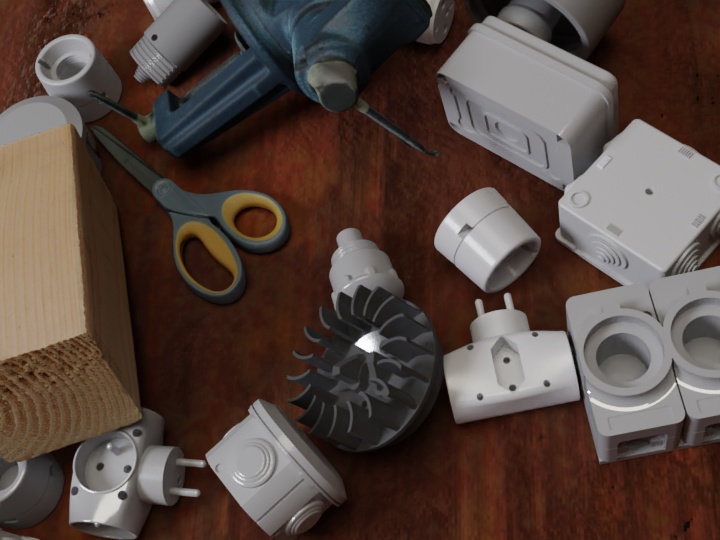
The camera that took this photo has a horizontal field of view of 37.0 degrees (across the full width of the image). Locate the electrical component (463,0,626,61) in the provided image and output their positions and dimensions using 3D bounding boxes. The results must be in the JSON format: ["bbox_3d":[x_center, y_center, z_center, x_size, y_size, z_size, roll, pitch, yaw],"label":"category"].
[{"bbox_3d":[0.124,-0.185,0.756,0.108,0.108,0.060,25,76,23],"label":"electrical component"}]

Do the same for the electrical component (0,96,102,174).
[{"bbox_3d":[-0.240,-0.087,0.815,0.080,0.051,0.080,-5,61,10],"label":"electrical component"}]

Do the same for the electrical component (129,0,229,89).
[{"bbox_3d":[-0.147,-0.178,0.845,0.081,0.043,0.043,-44,61,8],"label":"electrical component"}]

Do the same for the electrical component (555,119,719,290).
[{"bbox_3d":[0.186,-0.039,0.695,0.100,0.048,0.099,37,75,27],"label":"electrical component"}]

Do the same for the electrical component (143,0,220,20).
[{"bbox_3d":[-0.148,-0.225,0.872,0.055,0.045,0.045,-30,60,-4],"label":"electrical component"}]

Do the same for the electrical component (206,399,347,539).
[{"bbox_3d":[-0.049,0.121,0.645,0.051,0.080,0.080,-42,62,-5],"label":"electrical component"}]

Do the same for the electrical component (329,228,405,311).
[{"bbox_3d":[0.000,0.000,0.719,0.048,0.048,0.062,-20,53,2],"label":"electrical component"}]

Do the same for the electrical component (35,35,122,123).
[{"bbox_3d":[-0.223,-0.152,0.848,0.055,0.047,0.055,-5,61,10],"label":"electrical component"}]

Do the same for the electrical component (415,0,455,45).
[{"bbox_3d":[0.038,-0.197,0.815,0.055,0.045,0.045,18,68,21],"label":"electrical component"}]

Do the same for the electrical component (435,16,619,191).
[{"bbox_3d":[0.116,-0.113,0.734,0.113,0.078,0.057,33,77,26],"label":"electrical component"}]

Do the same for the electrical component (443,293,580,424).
[{"bbox_3d":[0.090,0.051,0.671,0.077,0.043,0.079,-12,60,6],"label":"electrical component"}]

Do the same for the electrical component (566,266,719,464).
[{"bbox_3d":[0.205,0.050,0.635,0.150,0.061,0.089,-12,60,6],"label":"electrical component"}]

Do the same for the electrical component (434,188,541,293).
[{"bbox_3d":[0.085,-0.018,0.704,0.055,0.055,0.047,-38,65,-9],"label":"electrical component"}]

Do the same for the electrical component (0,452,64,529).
[{"bbox_3d":[-0.228,0.134,0.696,0.055,0.047,0.055,-5,61,10],"label":"electrical component"}]

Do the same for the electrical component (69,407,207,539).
[{"bbox_3d":[-0.136,0.128,0.680,0.079,0.044,0.077,2,63,13],"label":"electrical component"}]

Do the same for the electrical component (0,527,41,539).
[{"bbox_3d":[-0.248,0.177,0.649,0.100,0.099,0.048,11,77,18],"label":"electrical component"}]
